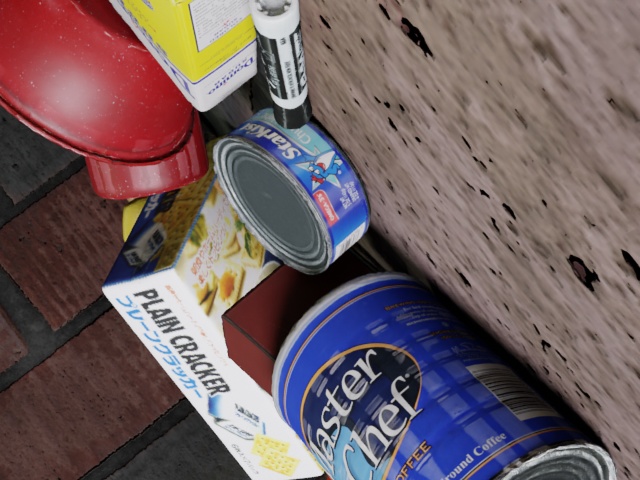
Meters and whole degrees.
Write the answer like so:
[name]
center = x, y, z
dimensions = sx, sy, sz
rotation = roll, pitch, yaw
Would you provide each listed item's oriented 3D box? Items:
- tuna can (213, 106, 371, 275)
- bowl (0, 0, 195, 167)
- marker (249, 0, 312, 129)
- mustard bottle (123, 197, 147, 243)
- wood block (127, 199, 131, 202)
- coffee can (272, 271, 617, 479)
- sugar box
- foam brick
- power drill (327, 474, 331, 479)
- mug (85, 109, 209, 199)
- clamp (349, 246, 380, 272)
[tuna can]
center = -0.015, -0.026, 0.549
dimensions = 0.086, 0.033, 0.086
rotation = 40, 155, 23
[bowl]
center = -0.125, -0.121, 0.604
dimensions = 0.162, 0.055, 0.162
rotation = 30, -145, -24
[marker]
center = -0.015, -0.075, 0.459
dimensions = 0.020, 0.020, 0.121
rotation = 51, 173, 13
[mustard bottle]
center = -0.110, -0.028, 0.950
dimensions = 0.191, 0.096, 0.058
rotation = -79, -10, -79
[wood block]
center = -0.178, -0.075, 1.172
dimensions = 0.206, 0.090, 0.090
rotation = 53, 173, 1
[coffee can]
center = 0.054, 0.094, 0.507
dimensions = 0.140, 0.102, 0.102
rotation = 45, 169, 46
[sugar box]
center = -0.071, -0.122, 0.482
dimensions = 0.093, 0.048, 0.176
rotation = 52, 171, 4
[foam brick]
center = -0.007, 0.044, 0.585
dimensions = 0.051, 0.078, 0.053
rotation = 39, 155, 24
[power drill]
center = 0.008, 0.153, 1.004
dimensions = 0.184, 0.057, 0.188
rotation = 32, -153, -53
[mug]
center = -0.118, -0.081, 0.734
dimensions = 0.117, 0.093, 0.081
rotation = -48, -50, -63
[clamp]
center = -0.004, 0.001, 0.679
dimensions = 0.120, 0.039, 0.172
rotation = 58, 169, -6
